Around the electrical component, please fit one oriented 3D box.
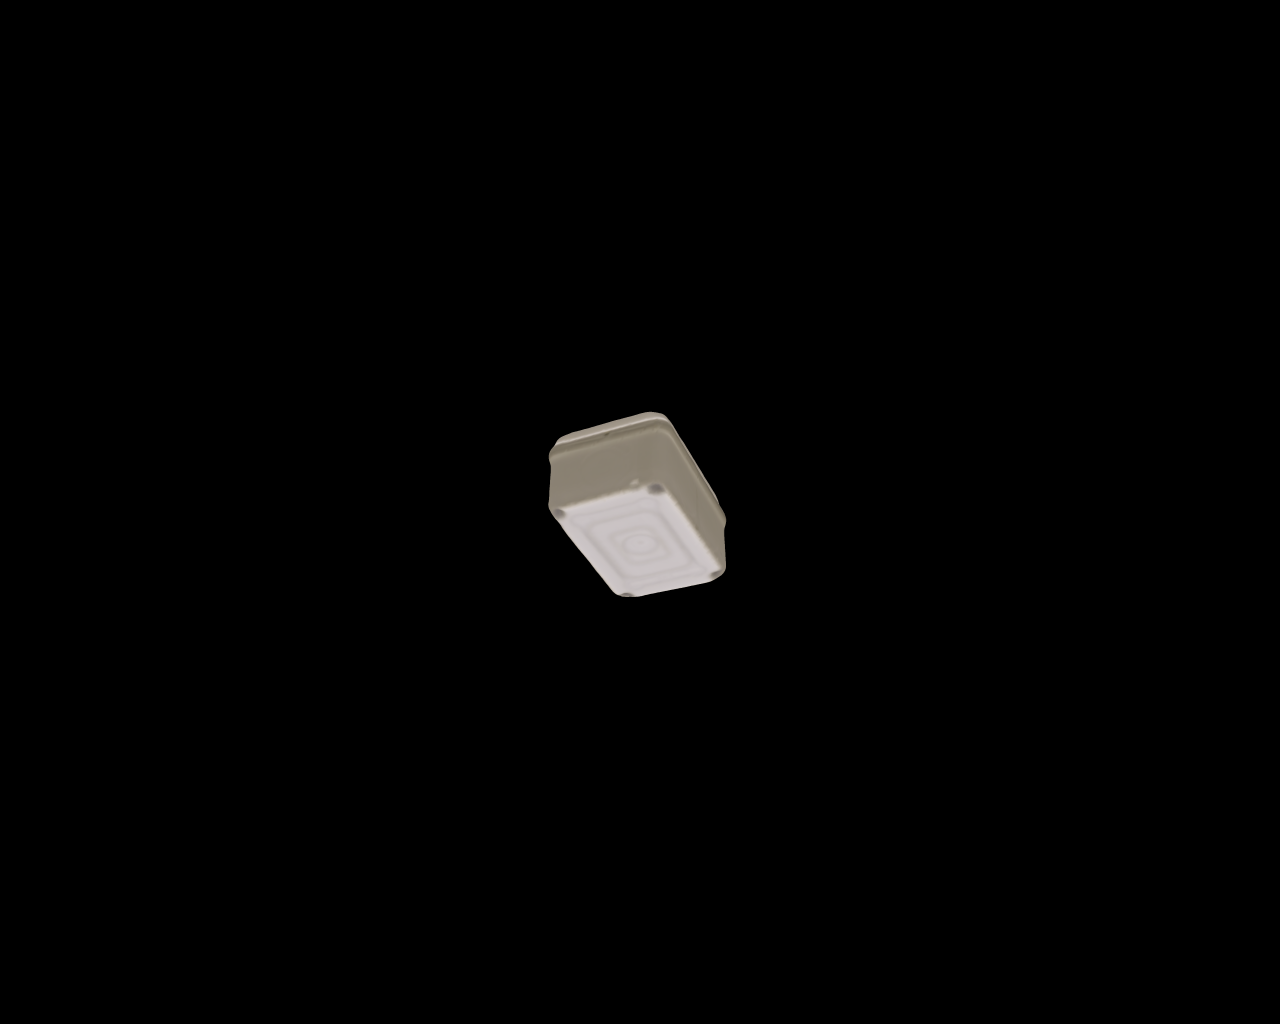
[{"bbox_3d":[0.001,-0.003,0.650,0.078,0.057,0.113,-13,-38,18],"label":"electrical component"}]
